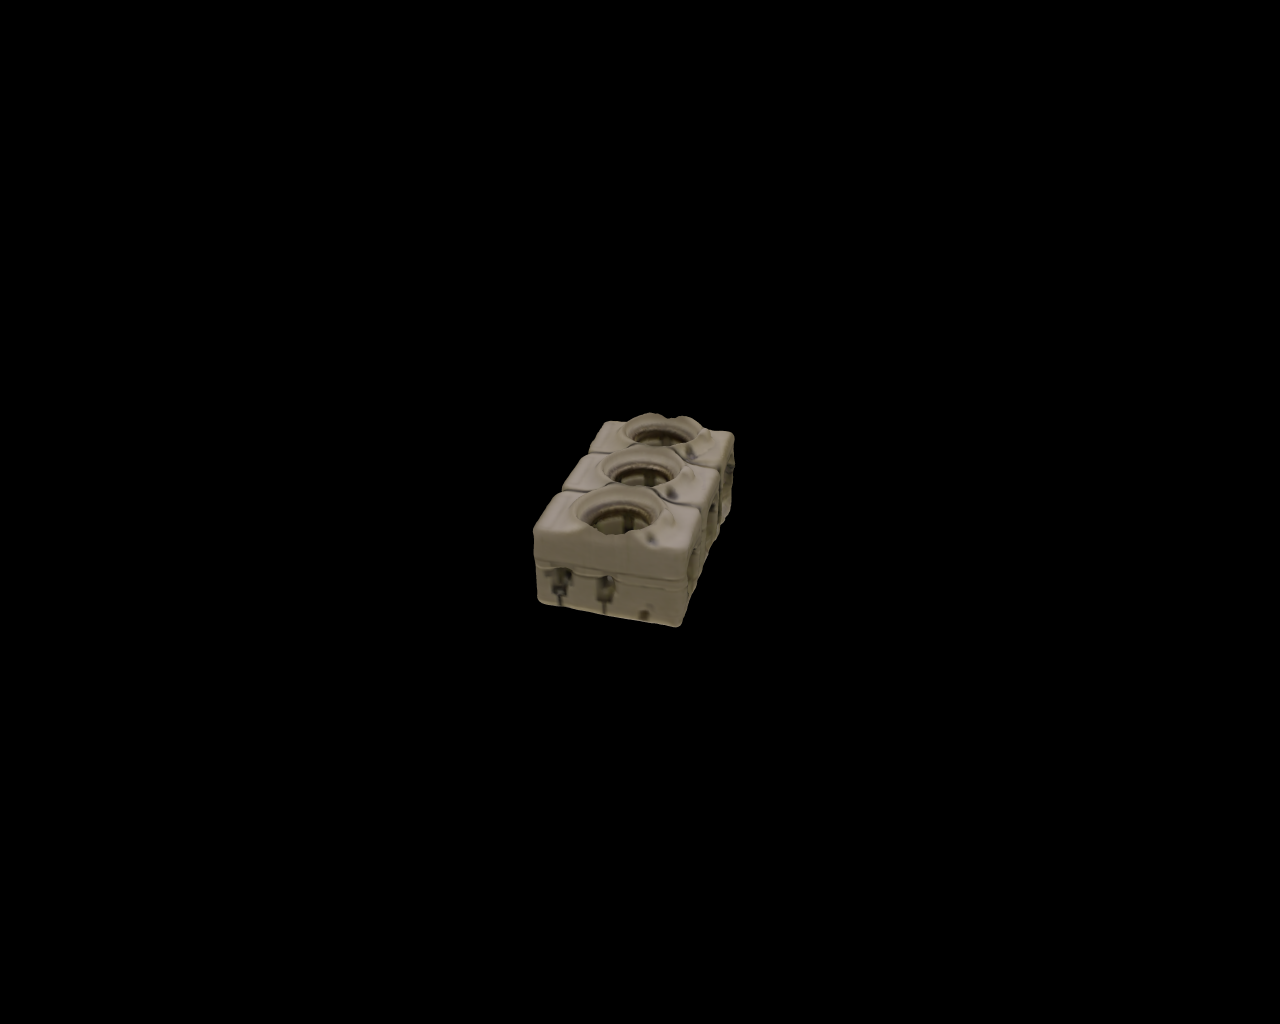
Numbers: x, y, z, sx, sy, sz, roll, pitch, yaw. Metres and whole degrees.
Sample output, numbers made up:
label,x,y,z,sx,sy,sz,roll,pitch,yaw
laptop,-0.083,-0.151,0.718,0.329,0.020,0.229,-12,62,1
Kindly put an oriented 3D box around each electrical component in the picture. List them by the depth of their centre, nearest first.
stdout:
label,x,y,z,sx,sy,sz,roll,pitch,yaw
electrical component,0.001,-0.003,0.650,0.089,0.061,0.150,8,31,13
